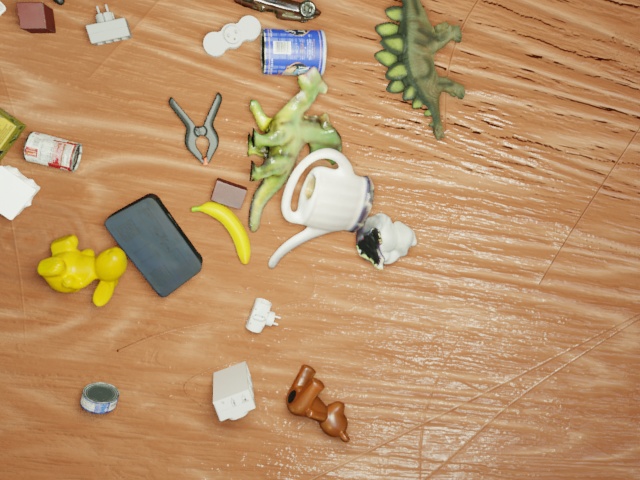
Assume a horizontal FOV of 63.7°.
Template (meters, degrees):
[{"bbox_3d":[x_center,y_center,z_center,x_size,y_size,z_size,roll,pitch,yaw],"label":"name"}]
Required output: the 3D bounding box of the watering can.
[{"bbox_3d":[0.004,-0.064,1.280,0.224,0.106,0.341,9,119,-22],"label":"watering can"}]

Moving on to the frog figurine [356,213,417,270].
[{"bbox_3d":[0.173,-0.007,1.341,0.161,0.122,0.137,-27,100,-42],"label":"frog figurine"}]

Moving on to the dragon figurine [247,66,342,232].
[{"bbox_3d":[-0.057,-0.213,1.243,0.243,0.124,0.402,-4,119,-17],"label":"dragon figurine"}]
